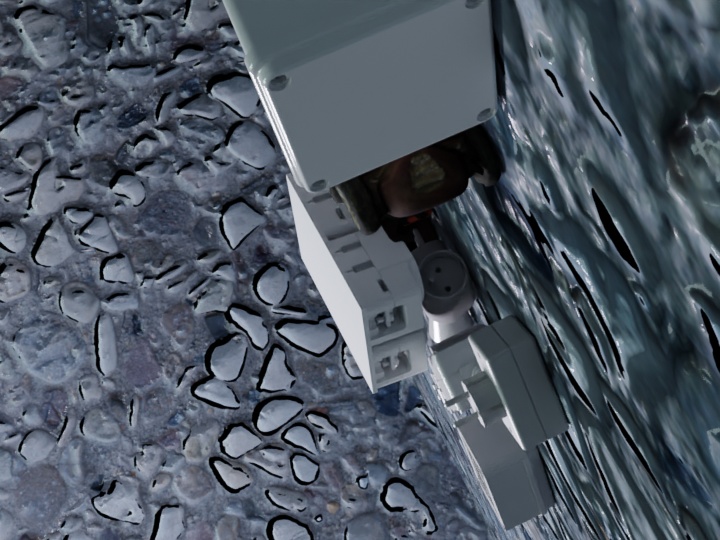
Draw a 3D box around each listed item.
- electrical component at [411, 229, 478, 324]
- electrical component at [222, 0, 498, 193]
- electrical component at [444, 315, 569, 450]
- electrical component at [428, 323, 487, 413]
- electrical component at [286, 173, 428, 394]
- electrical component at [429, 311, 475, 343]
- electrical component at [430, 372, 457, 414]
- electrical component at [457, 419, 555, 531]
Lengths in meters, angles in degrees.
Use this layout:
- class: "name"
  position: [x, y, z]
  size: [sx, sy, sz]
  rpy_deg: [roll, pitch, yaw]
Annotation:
- class: "electrical component"
  position: [0.066, 0.000, 0.940]
  size: [0.077, 0.044, 0.079]
  rpy_deg: [71, 173, -70]
- class: "electrical component"
  position: [0.004, -0.100, 0.498]
  size: [0.108, 0.109, 0.056]
  rpy_deg: [70, 177, -64]
- class: "electrical component"
  position: [0.099, 0.090, 0.784]
  size: [0.047, 0.076, 0.083]
  rpy_deg: [-122, 7, -68]
- class: "electrical component"
  position: [0.096, 0.080, 0.910]
  size: [0.096, 0.062, 0.061]
  rpy_deg: [86, 158, -84]
- class: "electrical component"
  position: [0.000, 0.000, 0.946]
  size: [0.105, 0.060, 0.186]
  rpy_deg: [82, 164, -44]
- class: "electrical component"
  position: [0.081, 0.033, 1.013]
  size: [0.044, 0.044, 0.065]
  rpy_deg: [-119, 9, -50]
- class: "electrical component"
  position: [0.101, 0.103, 1.005]
  size: [0.081, 0.064, 0.042]
  rpy_deg: [159, 86, -88]
- class: "electrical component"
  position: [0.145, 0.193, 1.067]
  size: [0.078, 0.057, 0.113]
  rpy_deg: [-118, 4, -48]
